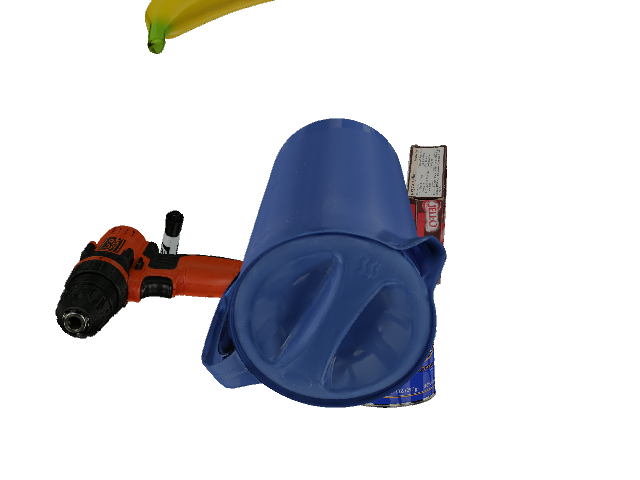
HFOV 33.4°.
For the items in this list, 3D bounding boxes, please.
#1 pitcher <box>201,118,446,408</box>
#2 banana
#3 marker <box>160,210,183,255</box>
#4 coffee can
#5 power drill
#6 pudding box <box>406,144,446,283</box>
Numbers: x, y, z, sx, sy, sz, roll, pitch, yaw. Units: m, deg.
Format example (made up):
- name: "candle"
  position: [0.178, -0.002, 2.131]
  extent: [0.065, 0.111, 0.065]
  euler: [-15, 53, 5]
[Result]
- name: "pitcher"
  position: [0.002, 0.006, 0.782]
  extent: [0.149, 0.145, 0.242]
  euler: [8, 27, -2]
- name: "banana"
  position: [-0.043, -0.171, 0.729]
  extent: [0.197, 0.070, 0.037]
  euler: [-25, -33, -23]
- name: "marker"
  position: [-0.163, 0.014, 1.142]
  extent: [0.020, 0.121, 0.020]
  euler: [9, 43, -9]
- name: "coffee can"
  position: [0.072, 0.098, 1.156]
  extent: [0.103, 0.140, 0.103]
  euler: [-2, 9, 0]
- name: "power drill"
  position: [-0.120, 0.042, 0.913]
  extent: [0.187, 0.057, 0.184]
  euler: [9, 21, 0]
- name: "pudding box"
  position: [0.098, -0.026, 0.991]
  extent: [0.039, 0.090, 0.113]
  euler: [3, 31, 4]
